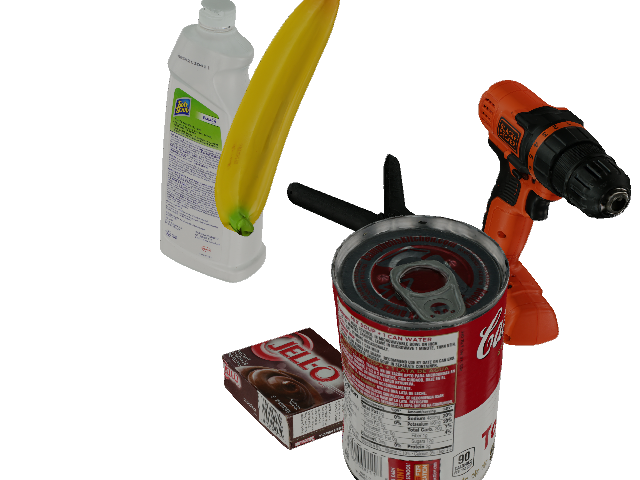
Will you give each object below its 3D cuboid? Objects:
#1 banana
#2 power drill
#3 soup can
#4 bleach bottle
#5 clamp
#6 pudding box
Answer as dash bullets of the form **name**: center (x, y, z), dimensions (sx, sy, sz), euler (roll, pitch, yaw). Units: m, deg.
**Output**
- **banana**: center (-0.031, -0.080, 0.711), dimensions (0.037, 0.197, 0.070), euler (31, -27, -30)
- **power drill**: center (0.170, -0.013, 0.842), dimensions (0.057, 0.188, 0.184), euler (-3, 31, -18)
- **soup can**: center (0.040, 0.050, 0.436), dimensions (0.068, 0.102, 0.068), euler (-2, 36, 1)
- **bleach bottle**: center (-0.091, -0.090, 0.954), dimensions (0.103, 0.251, 0.068), euler (21, 35, 20)
- **clamp**: center (0.068, -0.017, 1.248), dimensions (0.164, 0.036, 0.210), euler (-13, 51, -28)
- **pudding box**: center (-0.018, 0.121, 0.896), dimensions (0.089, 0.039, 0.114), euler (-16, 32, -28)
